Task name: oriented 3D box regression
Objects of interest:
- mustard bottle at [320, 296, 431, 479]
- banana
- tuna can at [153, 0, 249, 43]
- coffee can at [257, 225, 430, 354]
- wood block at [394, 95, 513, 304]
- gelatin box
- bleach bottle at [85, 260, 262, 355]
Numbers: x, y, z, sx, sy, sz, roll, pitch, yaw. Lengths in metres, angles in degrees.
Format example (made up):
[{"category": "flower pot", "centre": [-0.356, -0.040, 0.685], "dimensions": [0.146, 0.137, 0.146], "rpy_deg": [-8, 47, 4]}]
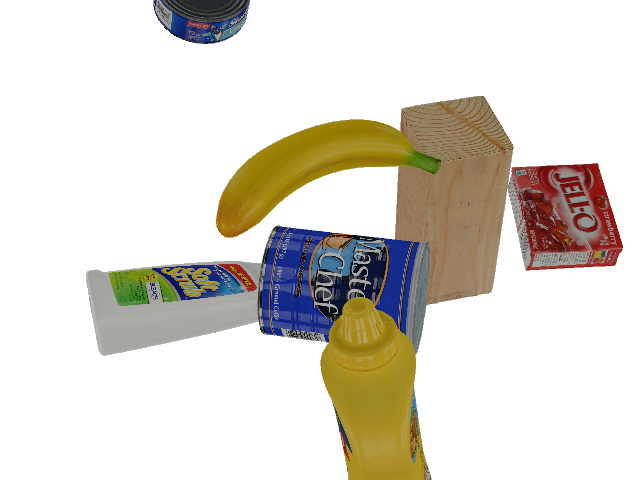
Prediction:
[{"category": "mustard bottle", "centre": [0.036, 0.110, 0.672], "dimensions": [0.058, 0.191, 0.096], "rpy_deg": [-7, 40, 5]}, {"category": "banana", "centre": [-0.004, -0.053, 0.772], "dimensions": [0.197, 0.037, 0.070], "rpy_deg": [-20, 41, -32]}, {"category": "tuna can", "centre": [-0.105, -0.216, 0.943], "dimensions": [0.086, 0.086, 0.034], "rpy_deg": [0, -31, -13]}, {"category": "coffee can", "centre": [0.023, 0.044, 0.970], "dimensions": [0.140, 0.103, 0.102], "rpy_deg": [7, 1, 11]}, {"category": "wood block", "centre": [0.136, -0.038, 1.121], "dimensions": [0.090, 0.206, 0.091], "rpy_deg": [-10, 45, -9]}, {"category": "gelatin box", "centre": [0.195, -0.021, 0.857], "dimensions": [0.073, 0.089, 0.030], "rpy_deg": [-3, -36, -2]}, {"category": "bleach bottle", "centre": [-0.127, 0.060, 1.184], "dimensions": [0.250, 0.068, 0.103], "rpy_deg": [-10, 36, -13]}]
